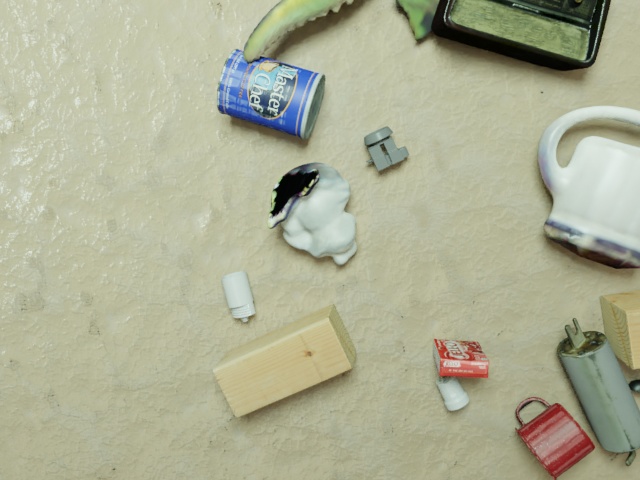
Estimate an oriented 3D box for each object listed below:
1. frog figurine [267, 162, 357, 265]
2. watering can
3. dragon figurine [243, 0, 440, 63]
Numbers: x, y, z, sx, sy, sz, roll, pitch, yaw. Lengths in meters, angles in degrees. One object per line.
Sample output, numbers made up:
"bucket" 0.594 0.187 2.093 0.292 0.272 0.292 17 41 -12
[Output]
"frog figurine" 0.002 -0.041 0.818 0.157 0.124 0.137 35 91 -35
"watering can" 0.476 -0.059 0.747 0.348 0.105 0.223 21 99 4
"dragon figurine" 0.082 -0.390 0.755 0.242 0.123 0.409 29 95 -7
